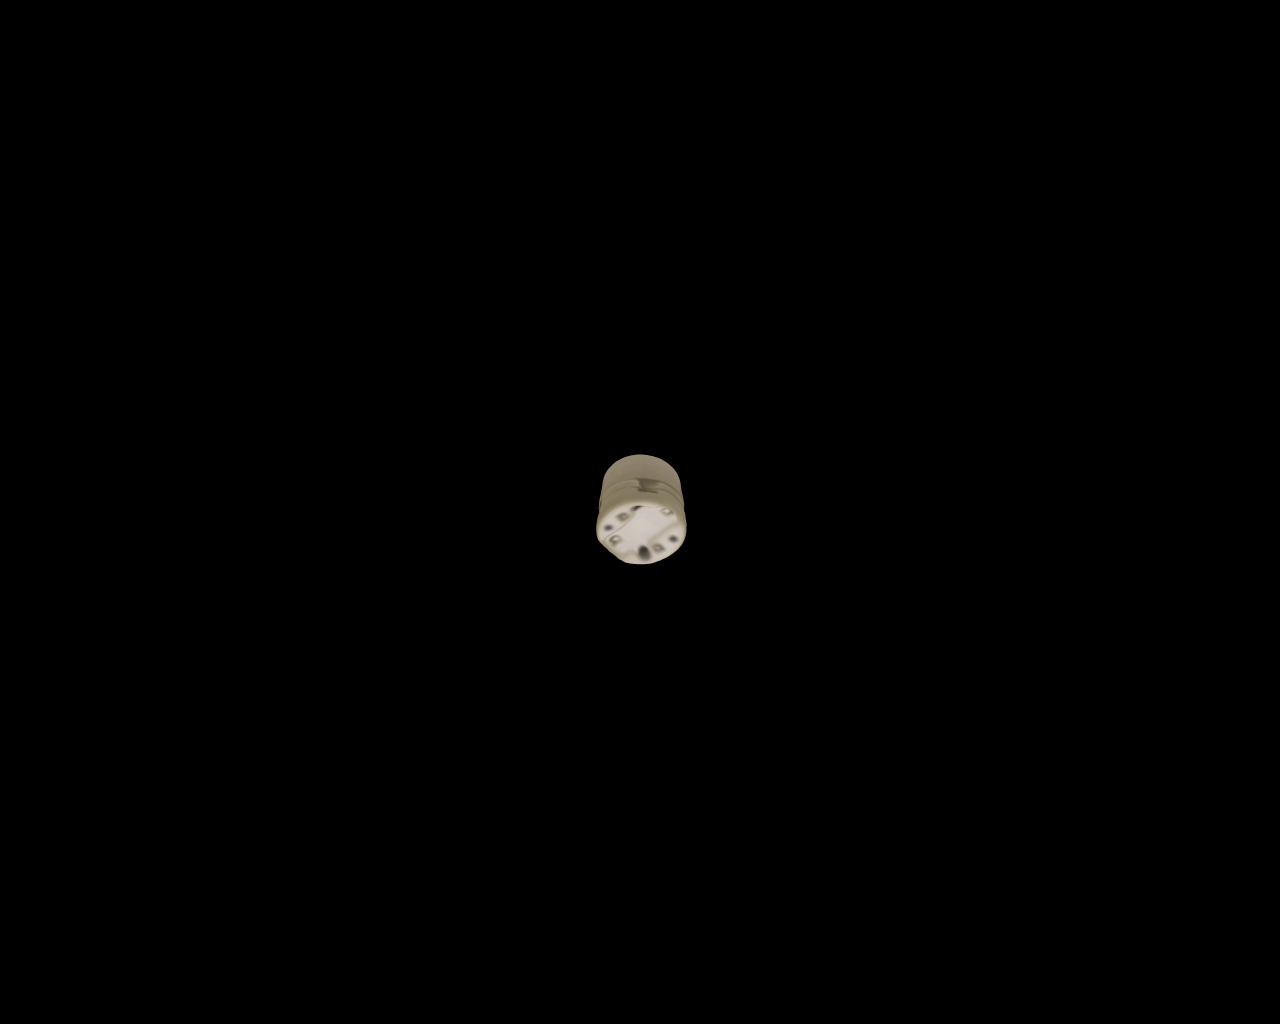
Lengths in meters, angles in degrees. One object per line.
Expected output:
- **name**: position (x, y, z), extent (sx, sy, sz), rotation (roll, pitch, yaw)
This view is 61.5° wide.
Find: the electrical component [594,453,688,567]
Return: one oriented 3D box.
- **electrical component**: position (0.001, -0.003, 0.650), extent (0.055, 0.055, 0.047), rotation (0, 43, 0)
